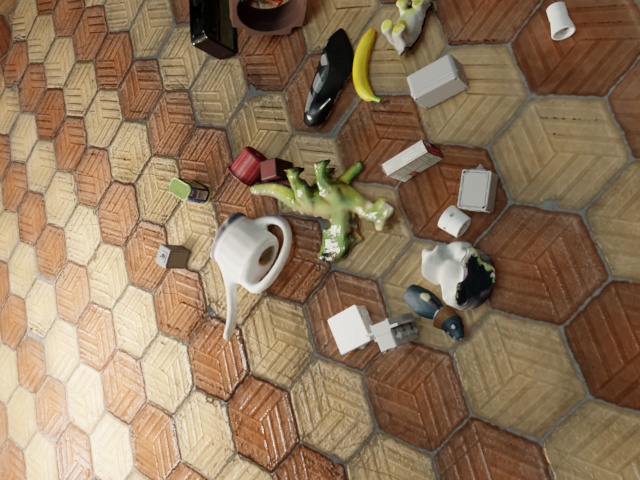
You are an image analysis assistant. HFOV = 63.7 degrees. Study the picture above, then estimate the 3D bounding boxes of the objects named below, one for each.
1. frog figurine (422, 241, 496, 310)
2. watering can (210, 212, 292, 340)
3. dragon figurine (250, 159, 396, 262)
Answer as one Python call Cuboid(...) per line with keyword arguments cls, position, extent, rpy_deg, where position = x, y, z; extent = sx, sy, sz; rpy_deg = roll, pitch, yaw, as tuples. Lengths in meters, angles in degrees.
Cuboid(cls="frog figurine", position=(0.282, 0.071, 1.073), extent=(0.159, 0.123, 0.137), rpy_deg=(-172, 80, -71))
Cuboid(cls="watering can", position=(-0.213, 0.071, 1.380), extent=(0.227, 0.103, 0.347), rpy_deg=(34, 91, 32))
Cuboid(cls="dragon figurine", position=(0.004, -0.064, 1.269), extent=(0.408, 0.122, 0.243), rpy_deg=(-12, 86, 35))
